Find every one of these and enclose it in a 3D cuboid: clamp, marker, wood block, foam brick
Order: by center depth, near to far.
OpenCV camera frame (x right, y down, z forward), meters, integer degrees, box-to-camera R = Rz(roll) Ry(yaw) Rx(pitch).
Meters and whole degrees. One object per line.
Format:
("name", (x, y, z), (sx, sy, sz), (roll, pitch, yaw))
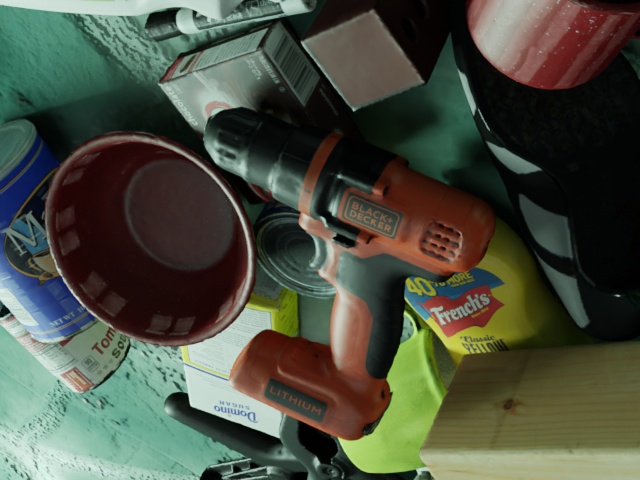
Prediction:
("foam brick", (0.035, -0.117, 0.575), (0.051, 0.078, 0.053), (-17, 125, 38))
("wood block", (0.177, 0.121, 0.632), (0.207, 0.090, 0.090), (-9, 126, 41))
("marker", (-0.058, -0.138, 0.648), (0.121, 0.020, 0.020), (-4, 131, 32))
("clamp", (0.025, 0.181, 0.874), (0.120, 0.039, 0.171), (-3, 132, 19))
("clamp", (-0.036, 0.209, 0.982), (0.210, 0.036, 0.164), (13, 146, 10))

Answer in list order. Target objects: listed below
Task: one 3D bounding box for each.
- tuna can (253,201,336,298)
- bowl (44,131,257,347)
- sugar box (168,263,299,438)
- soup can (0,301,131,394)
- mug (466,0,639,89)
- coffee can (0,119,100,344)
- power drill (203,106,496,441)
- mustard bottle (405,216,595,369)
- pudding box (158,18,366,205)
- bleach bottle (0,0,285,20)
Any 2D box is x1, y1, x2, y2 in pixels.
("tuna can", (-0.005, 0.001, 0.752), (0.086, 0.033, 0.086), (15, 138, 14))
("bowl", (-0.110, -0.007, 0.754), (0.162, 0.055, 0.162), (8, 115, 17))
("sugar box", (-0.065, 0.084, 0.863), (0.093, 0.048, 0.176), (17, 142, 15))
("soup can", (-0.222, 0.076, 0.922), (0.069, 0.068, 0.102), (-19, 122, 40))
("mug", (0.130, -0.123, 0.507), (0.117, 0.093, 0.082), (10, 157, -6))
("coffee can", (-0.219, -0.006, 0.809), (0.103, 0.102, 0.140), (-9, 128, 35))
("power drill", (-0.002, 0.023, 0.664), (0.184, 0.057, 0.188), (24, 123, 13))
("mustard bottle", (0.101, 0.030, 0.706), (0.096, 0.058, 0.191), (-11, 126, 44))
("pudding box", (-0.034, -0.078, 0.682), (0.090, 0.039, 0.113), (-11, 127, 37))
("bleach bottle", (-0.137, -0.172, 0.625), (0.251, 0.068, 0.102), (14, 138, 12))
